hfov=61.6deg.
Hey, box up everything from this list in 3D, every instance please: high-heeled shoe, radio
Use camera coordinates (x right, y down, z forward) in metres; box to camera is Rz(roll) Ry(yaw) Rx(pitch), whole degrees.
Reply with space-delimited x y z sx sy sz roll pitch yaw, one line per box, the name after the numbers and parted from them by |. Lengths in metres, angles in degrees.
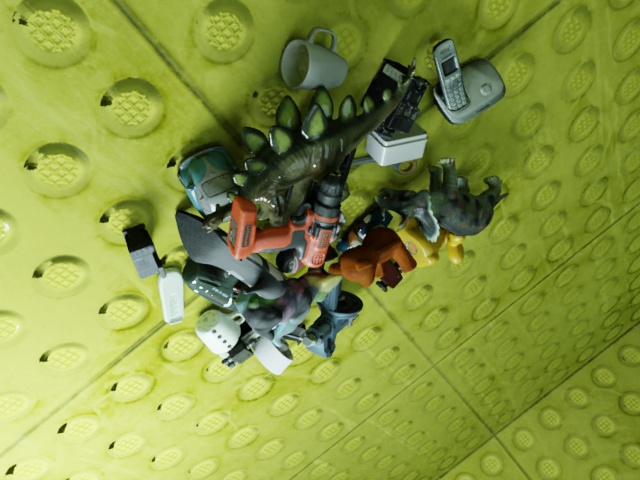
-0.167 0.022 1.058 0.086 0.249 0.145 -47 167 24 | high-heeled shoe
-0.020 -0.116 1.101 0.131 0.073 0.229 -2 127 -31 | radio

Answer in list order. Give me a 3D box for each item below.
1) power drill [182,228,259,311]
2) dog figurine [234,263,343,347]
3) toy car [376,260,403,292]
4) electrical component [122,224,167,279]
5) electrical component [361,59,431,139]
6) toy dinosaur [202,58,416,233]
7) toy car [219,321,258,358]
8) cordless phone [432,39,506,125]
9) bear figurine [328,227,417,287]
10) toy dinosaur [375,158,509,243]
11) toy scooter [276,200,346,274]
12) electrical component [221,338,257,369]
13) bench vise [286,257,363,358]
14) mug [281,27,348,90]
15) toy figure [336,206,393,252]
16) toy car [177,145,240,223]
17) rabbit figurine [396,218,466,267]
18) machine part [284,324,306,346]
-0.167 0.062 1.167 0.207 0.086 0.232 -44 137 18 | power drill
-0.057 0.113 1.170 0.219 0.109 0.191 -43 148 -3 | dog figurine
0.152 0.060 1.379 0.089 0.053 0.202 -49 133 -3 | toy car
-0.325 0.033 1.001 0.048 0.119 0.074 -22 137 -16 | electrical component
0.141 -0.269 1.044 0.058 0.115 0.134 9 121 -33 | electrical component
-0.011 -0.157 0.951 0.471 0.105 0.198 -33 133 -12 | toy dinosaur
-0.163 0.205 1.285 0.202 0.074 0.056 -36 133 0 | toy car
0.297 -0.346 1.106 0.146 0.089 0.184 -32 132 -4 | cordless phone
0.116 0.053 1.172 0.196 0.120 0.131 -46 115 -52 | bear figurine
0.330 -0.073 1.270 0.405 0.131 0.192 11 82 -30 | toy dinosaur
-0.002 -0.003 1.103 0.135 0.075 0.183 7 124 -38 | toy scooter
-0.182 0.263 1.245 0.094 0.021 0.063 -37 151 -1 | electrical component
0.028 0.157 1.314 0.223 0.129 0.240 -16 122 -45 | bench vise
-0.002 -0.315 0.947 0.107 0.081 0.109 -5 123 -43 | mug
0.103 -0.019 1.279 0.154 0.058 0.064 -42 112 8 | toy figure
-0.191 -0.085 0.998 0.109 0.103 0.161 -23 133 -13 | toy car
0.295 -0.010 1.360 0.173 0.163 0.121 -29 127 -34 | rabbit figurine
-0.085 0.226 1.381 0.084 0.039 0.138 -49 135 5 | machine part
